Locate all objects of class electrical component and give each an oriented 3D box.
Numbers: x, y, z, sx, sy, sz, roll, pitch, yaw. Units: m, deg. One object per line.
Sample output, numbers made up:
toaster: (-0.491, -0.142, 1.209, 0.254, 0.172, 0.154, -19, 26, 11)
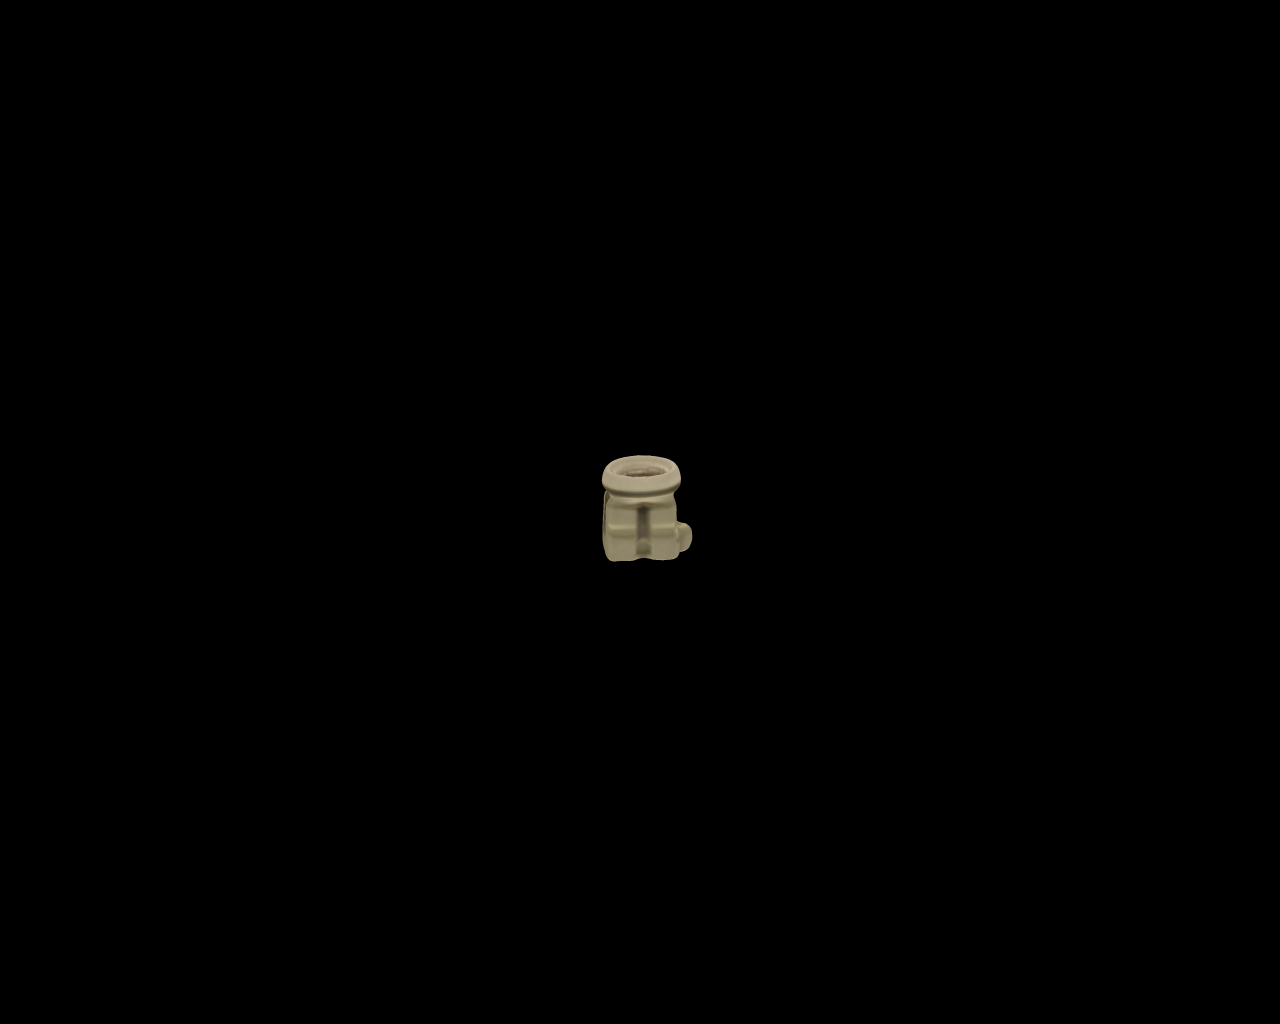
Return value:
electrical component: (0.001, -0.003, 0.650, 0.066, 0.055, 0.048, -3, 20, -7)
